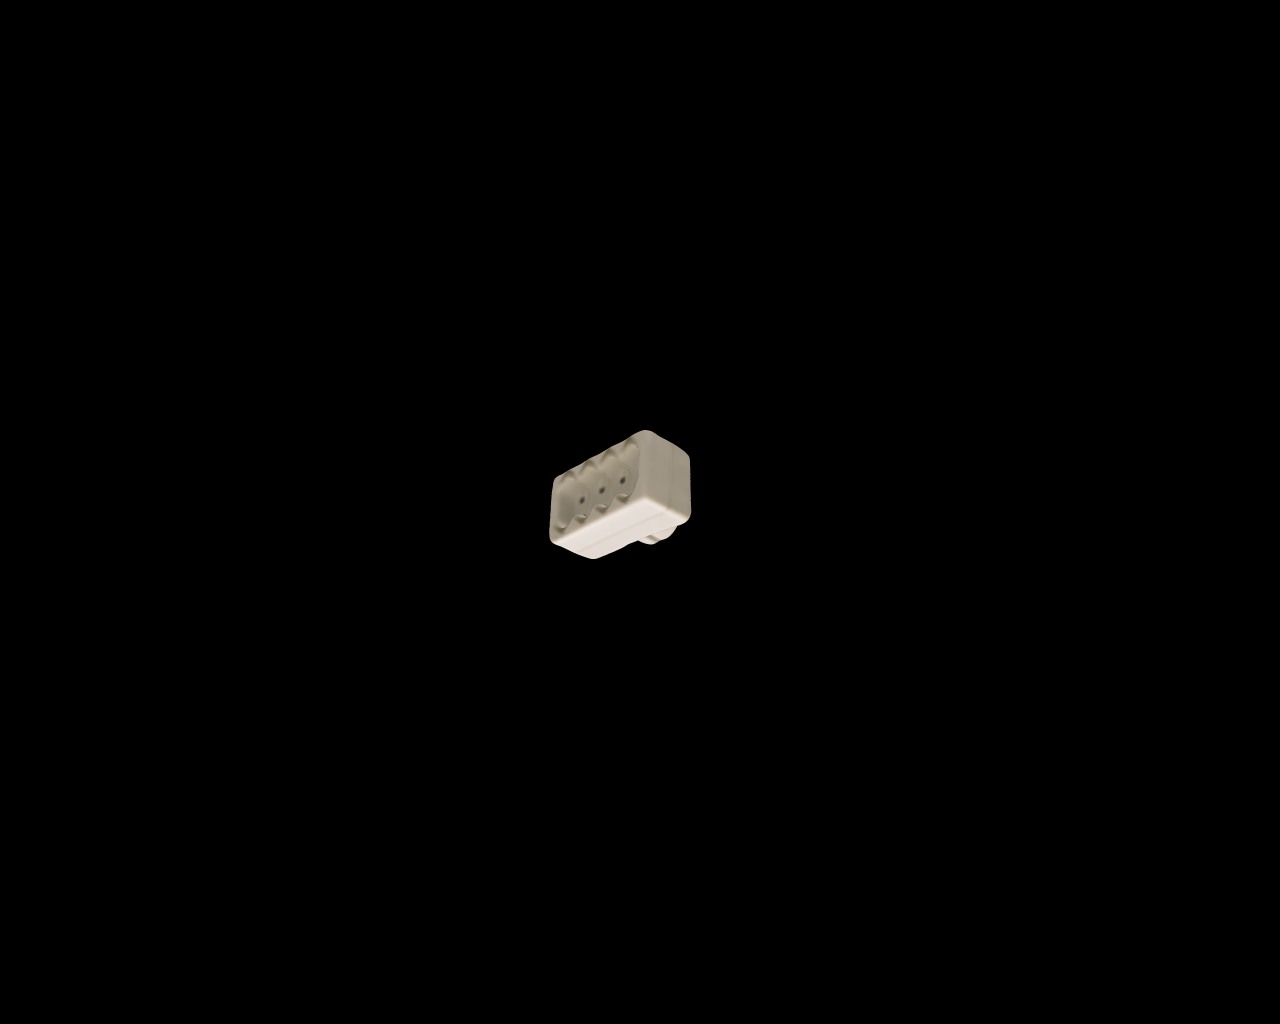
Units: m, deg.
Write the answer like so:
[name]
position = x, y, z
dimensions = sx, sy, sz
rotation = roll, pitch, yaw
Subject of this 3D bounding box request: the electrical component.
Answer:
[electrical component]
position = 0.001, -0.003, 0.650
dimensions = 0.083, 0.047, 0.075
rotation = -25, -37, 38
